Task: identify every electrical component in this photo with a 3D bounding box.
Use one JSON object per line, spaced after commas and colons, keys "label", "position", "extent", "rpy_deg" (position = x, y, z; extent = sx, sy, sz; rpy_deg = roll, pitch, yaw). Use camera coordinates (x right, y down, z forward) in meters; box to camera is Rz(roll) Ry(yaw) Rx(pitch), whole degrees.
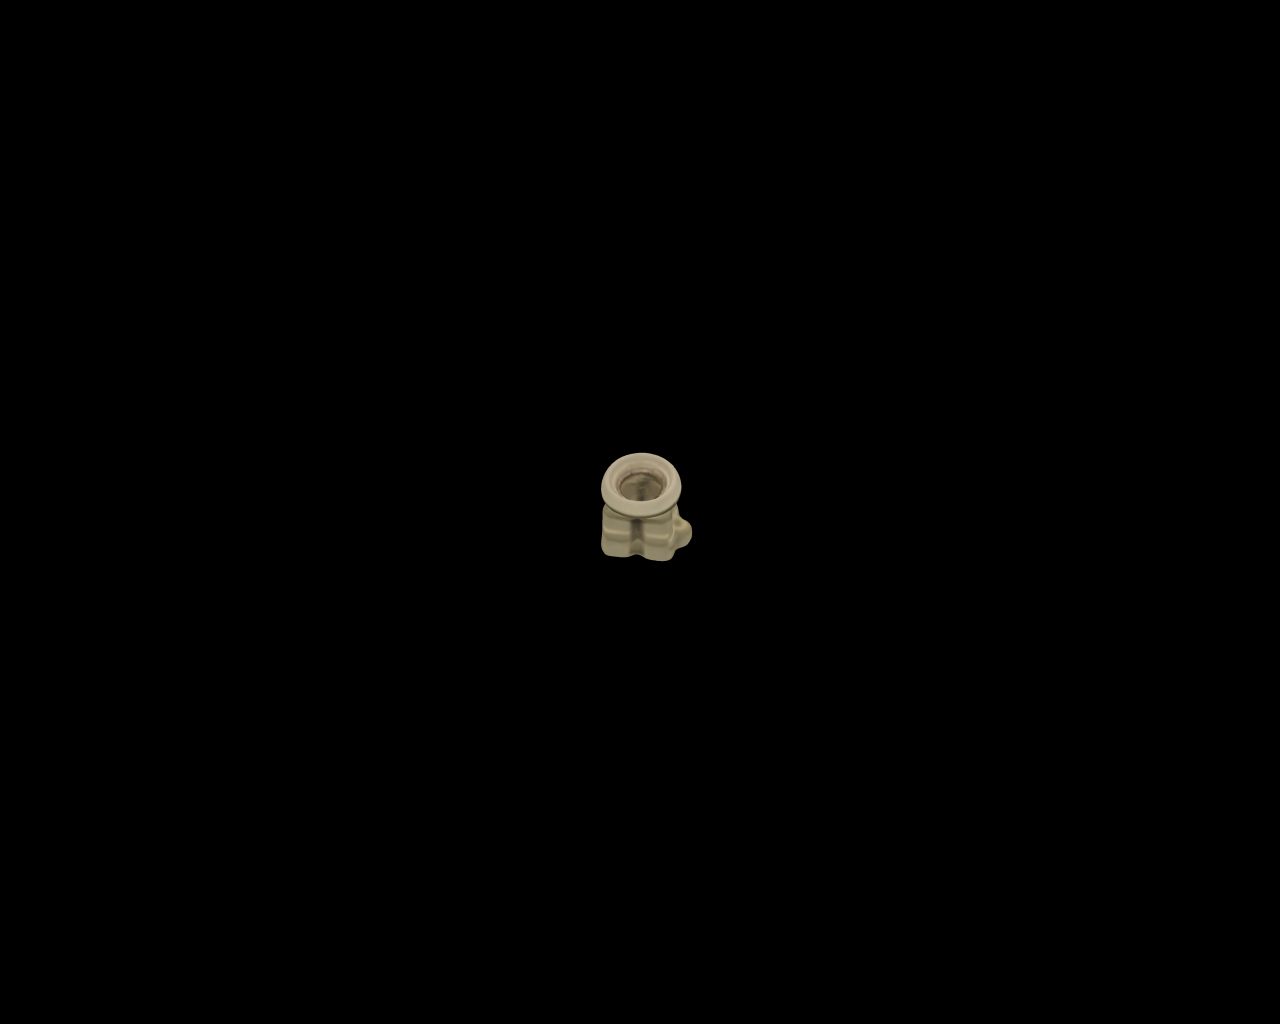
{"label": "electrical component", "position": [0.001, -0.003, 0.650], "extent": [0.066, 0.048, 0.055], "rpy_deg": [4, -43, 4]}
